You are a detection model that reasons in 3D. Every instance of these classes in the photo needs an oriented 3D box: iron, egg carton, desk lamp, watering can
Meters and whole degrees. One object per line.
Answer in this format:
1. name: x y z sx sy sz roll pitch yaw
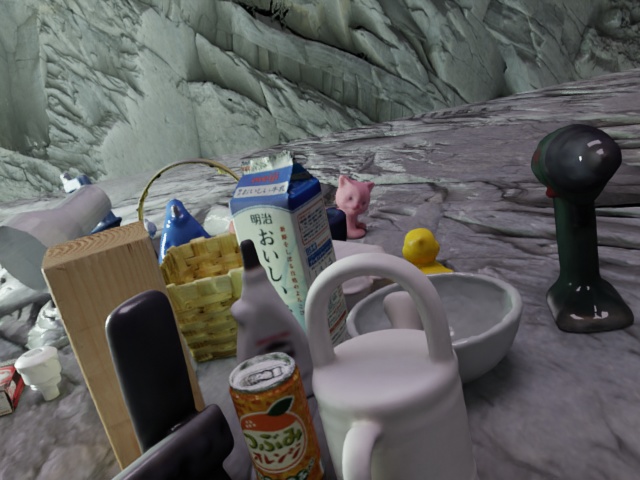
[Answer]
1. iron: -0.264 -0.018 1.095 0.119 0.141 0.257 -17 17 -13
2. egg carton: 0.029 0.049 0.783 0.107 0.069 0.149 -26 21 -38
3. desk lamp: -0.367 0.033 0.878 0.117 0.214 0.204 -5 19 26
4. watering can: 0.046 0.097 0.396 0.101 0.194 0.172 -13 17 1

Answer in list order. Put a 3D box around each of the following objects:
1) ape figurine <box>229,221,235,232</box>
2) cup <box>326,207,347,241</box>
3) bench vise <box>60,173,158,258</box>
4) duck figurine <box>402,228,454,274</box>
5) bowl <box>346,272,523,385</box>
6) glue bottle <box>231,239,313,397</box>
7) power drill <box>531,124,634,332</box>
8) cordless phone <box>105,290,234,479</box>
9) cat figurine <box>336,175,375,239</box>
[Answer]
1. ape figurine: -0.133 0.005 1.008 0.076 0.092 0.077 -18 18 -16
2. cup: 0.008 0.003 0.902 0.091 0.095 0.118 -5 18 24
3. bench vise: -0.420 -0.038 1.138 0.207 0.220 0.121 -12 17 5
4. duck figurine: 0.134 0.029 0.741 0.077 0.086 0.104 -11 17 7
5. bowl: 0.114 0.096 0.557 0.167 0.075 0.167 -12 17 4
6. glue bottle: -0.053 0.081 0.558 0.078 0.173 0.037 -19 18 -20
7. power drill: 0.266 -0.019 0.585 0.075 0.208 0.230 -9 17 13
8. cordless phone: -0.141 0.140 0.411 0.093 0.185 0.148 -1 21 35
9. cat figurine: 0.042 -0.063 1.054 0.127 0.118 0.067 -9 17 12
